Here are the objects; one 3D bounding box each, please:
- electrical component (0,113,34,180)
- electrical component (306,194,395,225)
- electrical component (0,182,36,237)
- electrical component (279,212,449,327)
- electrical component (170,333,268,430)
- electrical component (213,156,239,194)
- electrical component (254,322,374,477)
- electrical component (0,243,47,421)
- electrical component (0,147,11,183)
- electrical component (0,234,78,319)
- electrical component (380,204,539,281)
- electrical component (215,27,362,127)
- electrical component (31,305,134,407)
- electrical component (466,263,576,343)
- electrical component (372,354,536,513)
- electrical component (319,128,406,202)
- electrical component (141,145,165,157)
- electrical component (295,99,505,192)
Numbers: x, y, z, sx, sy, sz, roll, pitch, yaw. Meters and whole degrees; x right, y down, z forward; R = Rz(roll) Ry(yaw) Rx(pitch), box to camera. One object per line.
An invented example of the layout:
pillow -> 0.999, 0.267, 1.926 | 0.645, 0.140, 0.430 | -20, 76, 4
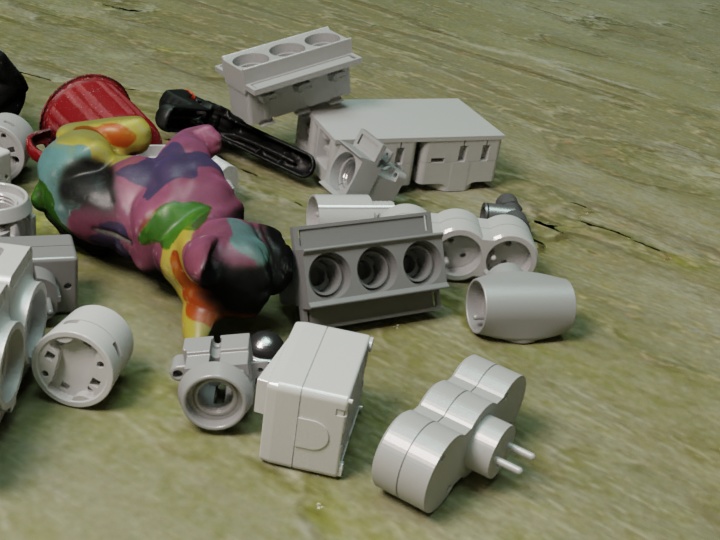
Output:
electrical component -> -0.327, -0.113, 0.980 | 0.055, 0.055, 0.047 | 7, 24, -3
electrical component -> -0.003, -0.046, 0.956 | 0.081, 0.043, 0.043 | -1, 29, -18
electrical component -> -0.285, -0.032, 0.837 | 0.078, 0.057, 0.058 | 17, 29, 15
electrical component -> 0.000, 0.000, 0.843 | 0.121, 0.078, 0.063 | -8, 3, -28
electrical component -> -0.093, 0.073, 0.706 | 0.066, 0.048, 0.055 | -5, 26, -1
electrical component -> -0.143, -0.087, 0.993 | 0.043, 0.043, 0.081 | -19, 39, -41
electrical component -> -0.030, 0.078, 0.698 | 0.061, 0.061, 0.096 | 11, 28, 6
electrical component -> -0.242, 0.054, 0.652 | 0.062, 0.089, 0.150 | 7, 28, -2
electrical component -> -0.322, -0.068, 0.902 | 0.076, 0.047, 0.083 | 20, 30, 20
electrical component -> -0.237, 0.013, 0.776 | 0.066, 0.047, 0.076 | -3, 30, -21
electrical component -> 0.082, -0.030, 0.941 | 0.138, 0.052, 0.073 | 6, 28, -5
electrical component -> -0.069, -0.190, 1.060 | 0.121, 0.063, 0.079 | -22, 37, -27
electrical component -> -0.181, 0.055, 0.708 | 0.055, 0.055, 0.047 | 11, 25, 5
electrical component -> 0.123, 0.020, 0.868 | 0.077, 0.044, 0.079 | 0, 29, -16
electrical component -> 0.074, 0.108, 0.682 | 0.074, 0.052, 0.138 | 23, 31, 25
electrical component -> 0.005, -0.085, 1.007 | 0.064, 0.081, 0.042 | 16, 19, -38
electrical component -> -0.178, -0.076, 0.942 | 0.081, 0.063, 0.042 | -2, 31, -19
electrical component -> 0.038, -0.128, 1.104 | 0.186, 0.060, 0.105 | -5, 31, -23
